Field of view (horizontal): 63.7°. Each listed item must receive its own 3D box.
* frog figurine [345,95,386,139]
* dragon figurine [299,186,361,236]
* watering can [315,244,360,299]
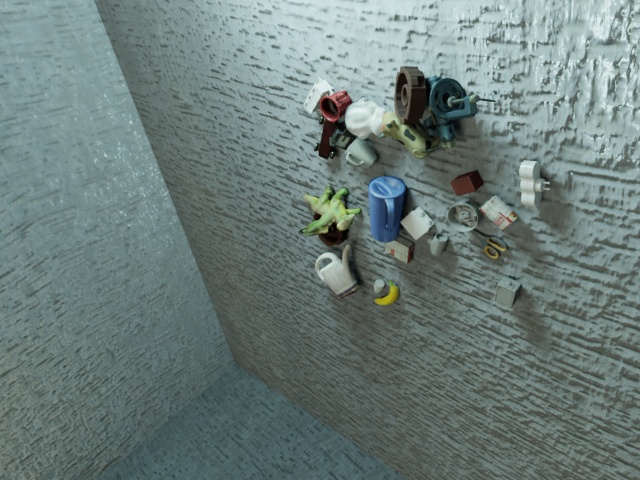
[{"bbox_3d":[0.165,-0.400,1.743,0.162,0.123,0.134,45,128,33],"label":"frog figurine"},{"bbox_3d":[0.006,-0.105,2.092,0.410,0.247,0.120,6,129,46],"label":"dragon figurine"},{"bbox_3d":[0.096,0.146,2.318,0.224,0.105,0.342,54,147,-1],"label":"watering can"}]
